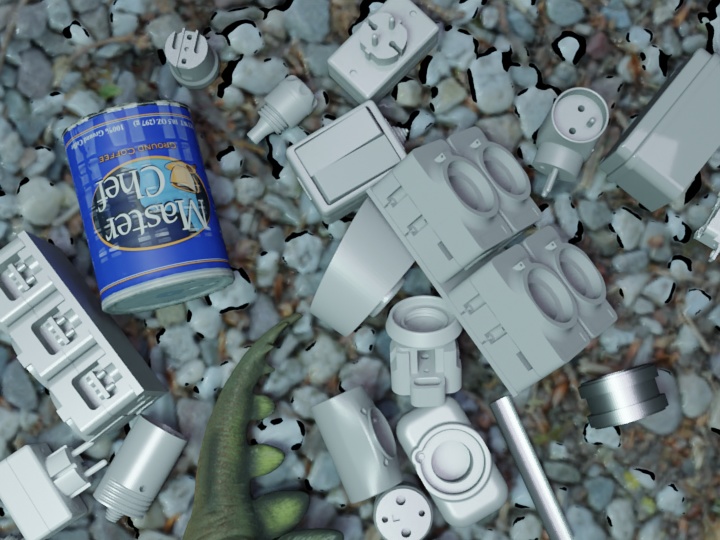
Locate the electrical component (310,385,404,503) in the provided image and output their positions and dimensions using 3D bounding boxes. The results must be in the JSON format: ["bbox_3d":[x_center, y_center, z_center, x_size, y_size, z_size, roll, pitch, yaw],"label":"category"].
[{"bbox_3d":[0.003,0.128,0.815,0.044,0.079,0.077,-25,84,15],"label":"electrical component"}]

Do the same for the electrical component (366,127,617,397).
[{"bbox_3d":[0.105,-0.013,0.810,0.060,0.105,0.186,-41,82,37],"label":"electrical component"}]

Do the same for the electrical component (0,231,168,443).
[{"bbox_3d":[-0.224,0.053,0.823,0.062,0.089,0.150,-38,83,-3],"label":"electrical component"}]

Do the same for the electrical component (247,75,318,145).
[{"bbox_3d":[-0.066,-0.127,0.871,0.061,0.035,0.035,-44,84,-2],"label":"electrical component"}]

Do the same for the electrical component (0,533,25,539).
[{"bbox_3d":[-0.266,0.221,0.830,0.061,0.035,0.035,26,84,6],"label":"electrical component"}]

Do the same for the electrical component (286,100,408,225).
[{"bbox_3d":[-0.003,-0.089,0.851,0.096,0.061,0.061,-31,83,-3],"label":"electrical component"}]

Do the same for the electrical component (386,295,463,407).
[{"bbox_3d":[0.049,0.056,0.813,0.058,0.078,0.057,-3,122,1],"label":"electrical component"}]

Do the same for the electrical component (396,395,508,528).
[{"bbox_3d":[0.069,0.145,0.820,0.054,0.059,0.095,-30,83,-3],"label":"electrical component"}]

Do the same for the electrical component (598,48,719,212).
[{"bbox_3d":[0.247,-0.109,0.840,0.057,0.078,0.113,39,85,3],"label":"electrical component"}]

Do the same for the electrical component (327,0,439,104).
[{"bbox_3d":[0.019,-0.180,0.855,0.047,0.075,0.083,44,86,6],"label":"electrical component"}]

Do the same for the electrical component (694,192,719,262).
[{"bbox_3d":[0.303,-0.031,0.847,0.064,0.042,0.081,32,84,7],"label":"electrical component"}]

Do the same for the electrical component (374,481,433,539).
[{"bbox_3d":[0.032,0.185,0.818,0.045,0.055,0.045,0,83,1],"label":"electrical component"}]

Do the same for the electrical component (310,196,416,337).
[{"bbox_3d":[0.000,0.000,0.822,0.064,0.099,0.099,41,85,-1],"label":"electrical component"}]

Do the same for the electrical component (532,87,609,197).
[{"bbox_3d":[0.159,-0.095,0.840,0.043,0.077,0.079,22,84,4],"label":"electrical component"}]

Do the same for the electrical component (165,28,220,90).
[{"bbox_3d":[-0.137,-0.172,0.872,0.040,0.046,0.040,0,83,1],"label":"electrical component"}]

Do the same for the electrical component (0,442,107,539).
[{"bbox_3d":[-0.233,0.161,0.831,0.077,0.047,0.065,-34,83,-3],"label":"electrical component"}]

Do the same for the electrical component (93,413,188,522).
[{"bbox_3d":[-0.172,0.157,0.832,0.043,0.043,0.081,29,84,5],"label":"electrical component"}]

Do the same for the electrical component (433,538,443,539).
[{"bbox_3d":[0.051,0.228,0.811,0.077,0.066,0.047,-21,82,-31],"label":"electrical component"}]
